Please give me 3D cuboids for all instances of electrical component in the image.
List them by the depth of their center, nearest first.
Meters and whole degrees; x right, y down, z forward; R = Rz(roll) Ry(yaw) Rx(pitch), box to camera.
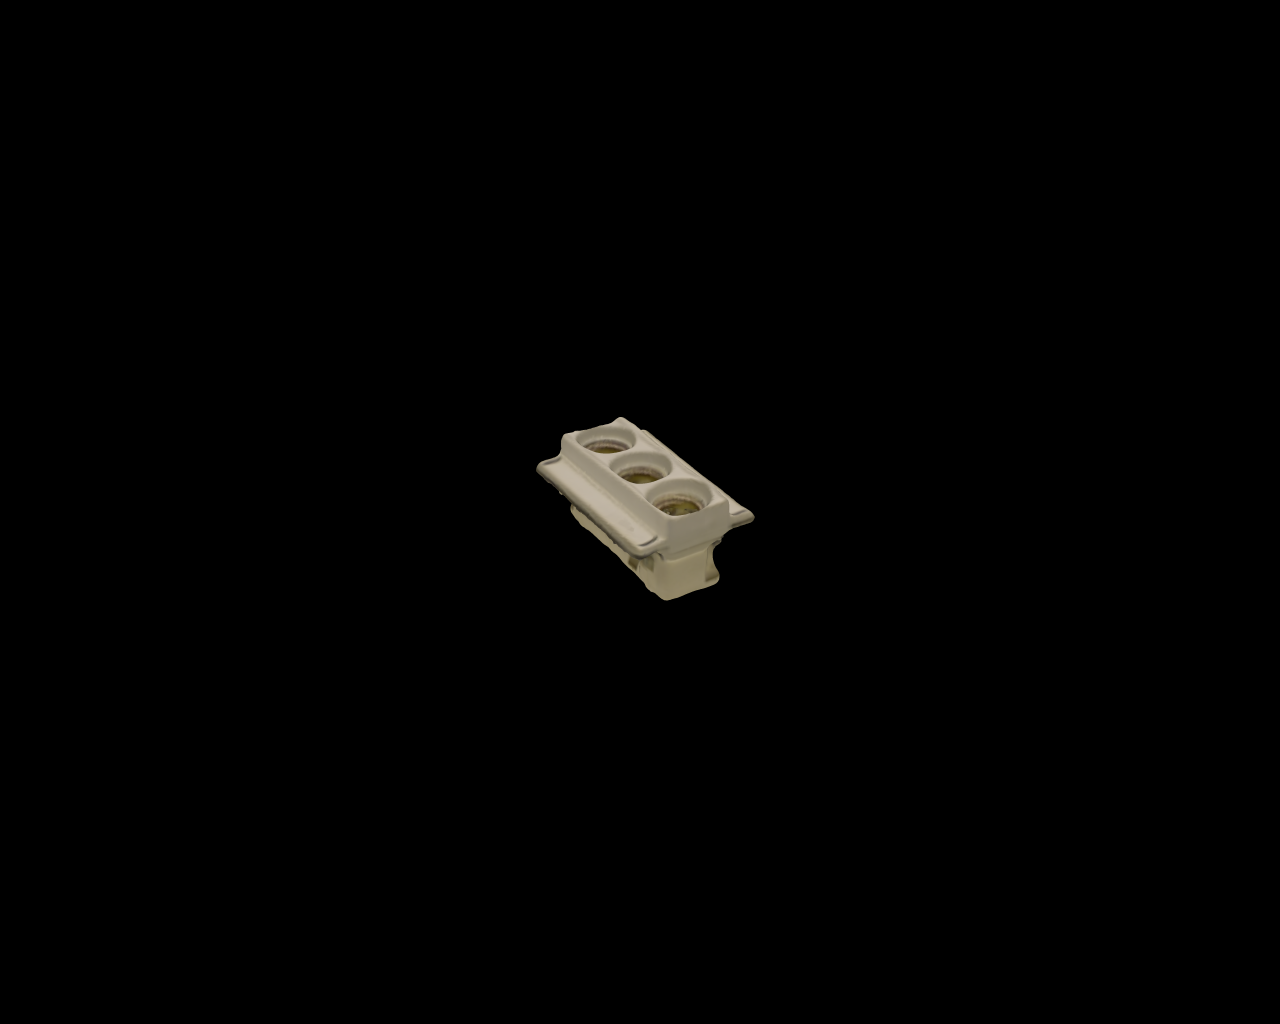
[{"bbox_3d":[0.001,-0.003,0.650,0.079,0.063,0.121,-18,36,-27],"label":"electrical component"}]
